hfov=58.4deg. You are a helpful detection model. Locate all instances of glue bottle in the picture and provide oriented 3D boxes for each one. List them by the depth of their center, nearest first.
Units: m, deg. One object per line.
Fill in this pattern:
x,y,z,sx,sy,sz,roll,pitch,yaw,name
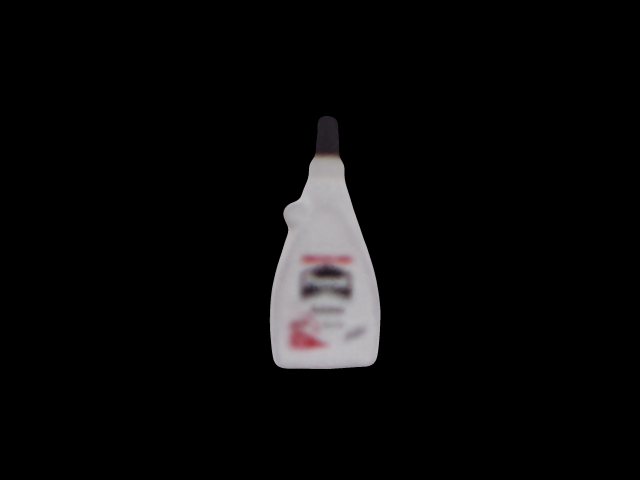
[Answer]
0.004,0.001,0.400,0.078,0.173,0.037,-1,5,-7,glue bottle
